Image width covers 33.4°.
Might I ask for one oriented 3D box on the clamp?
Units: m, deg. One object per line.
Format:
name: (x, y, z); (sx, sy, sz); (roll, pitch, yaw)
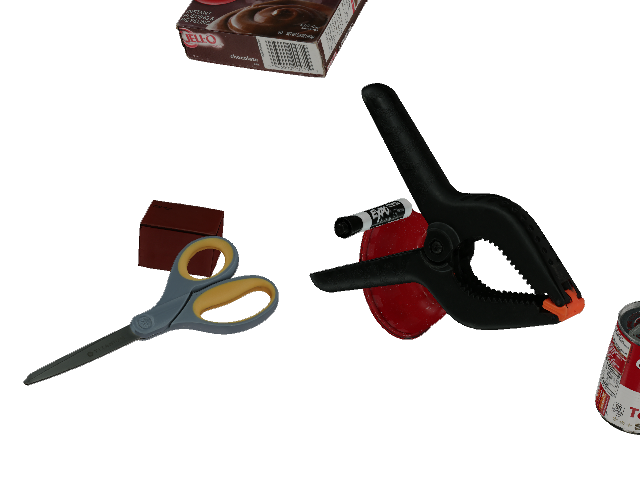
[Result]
clamp: (0.087, -0.009, 0.735); (0.210, 0.165, 0.036); (23, 25, 34)

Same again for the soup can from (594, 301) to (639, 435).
soup can: (0.288, 0.114, 0.951); (0.068, 0.102, 0.068); (3, 35, -2)

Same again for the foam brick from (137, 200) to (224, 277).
foam brick: (-0.140, -0.002, 1.082); (0.078, 0.051, 0.053); (9, 30, 3)

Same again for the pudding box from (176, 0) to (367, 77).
pudding box: (-0.033, -0.165, 0.766); (0.114, 0.090, 0.039); (13, -35, 19)

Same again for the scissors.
scissors: (-0.132, 0.048, 0.814); (0.201, 0.096, 0.016); (-11, -34, -18)

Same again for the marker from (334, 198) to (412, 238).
marker: (0.048, -0.020, 0.966); (0.020, 0.020, 0.120); (0, 10, 32)

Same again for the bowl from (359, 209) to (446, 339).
bowl: (0.116, 0.034, 1.240); (0.055, 0.162, 0.161); (-9, -6, 41)
